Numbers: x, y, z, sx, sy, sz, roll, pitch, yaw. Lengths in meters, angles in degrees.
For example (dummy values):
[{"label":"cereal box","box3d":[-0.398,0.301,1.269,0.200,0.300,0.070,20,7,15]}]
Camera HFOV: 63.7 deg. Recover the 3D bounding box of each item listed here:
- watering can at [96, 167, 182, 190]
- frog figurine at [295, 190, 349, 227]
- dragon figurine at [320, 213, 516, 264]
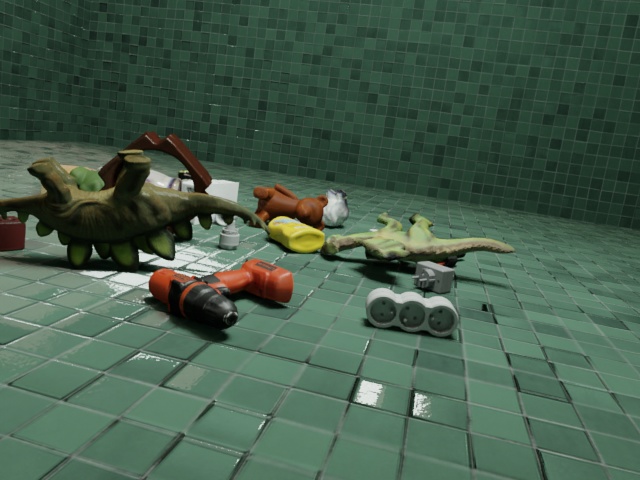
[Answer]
[{"label":"watering can","box3d":[-0.483,-0.135,1.409,0.224,0.105,0.345,17,-9,-9]},{"label":"frog figurine","box3d":[0.005,-0.080,1.582,0.161,0.120,0.139,-35,38,-19]},{"label":"dragon figurine","box3d":[0.189,0.020,1.115,0.410,0.121,0.245,3,13,31]}]
